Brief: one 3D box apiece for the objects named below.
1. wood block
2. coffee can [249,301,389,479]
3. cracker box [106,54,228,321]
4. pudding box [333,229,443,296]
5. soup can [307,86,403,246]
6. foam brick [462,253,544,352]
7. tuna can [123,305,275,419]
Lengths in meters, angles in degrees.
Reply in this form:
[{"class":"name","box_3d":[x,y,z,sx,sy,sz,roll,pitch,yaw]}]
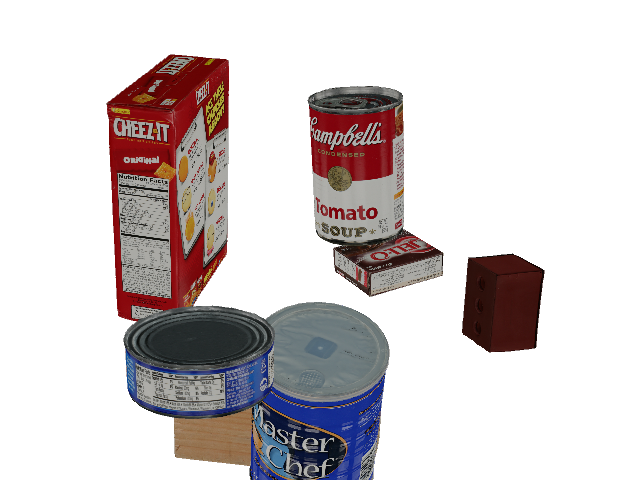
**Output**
[{"class":"wood block","box_3d":[-0.043,0.180,1.120,0.206,0.091,0.090,5,20,8]},{"class":"coffee can","box_3d":[-0.003,0.134,0.832,0.103,0.140,0.103,2,37,-2]},{"class":"cracker box","box_3d":[-0.141,-0.051,1.012,0.072,0.214,0.164,7,26,10]},{"class":"pudding box","box_3d":[0.086,0.027,1.356,0.113,0.039,0.090,-17,27,-25]},{"class":"soup can","box_3d":[0.027,-0.055,0.776,0.068,0.102,0.068,-2,22,1]},{"class":"foam brick","box_3d":[0.166,0.057,0.979,0.051,0.078,0.053,-6,19,-23]},{"class":"tuna can","box_3d":[-0.069,0.069,0.611,0.086,0.034,0.086,0,18,0]}]
